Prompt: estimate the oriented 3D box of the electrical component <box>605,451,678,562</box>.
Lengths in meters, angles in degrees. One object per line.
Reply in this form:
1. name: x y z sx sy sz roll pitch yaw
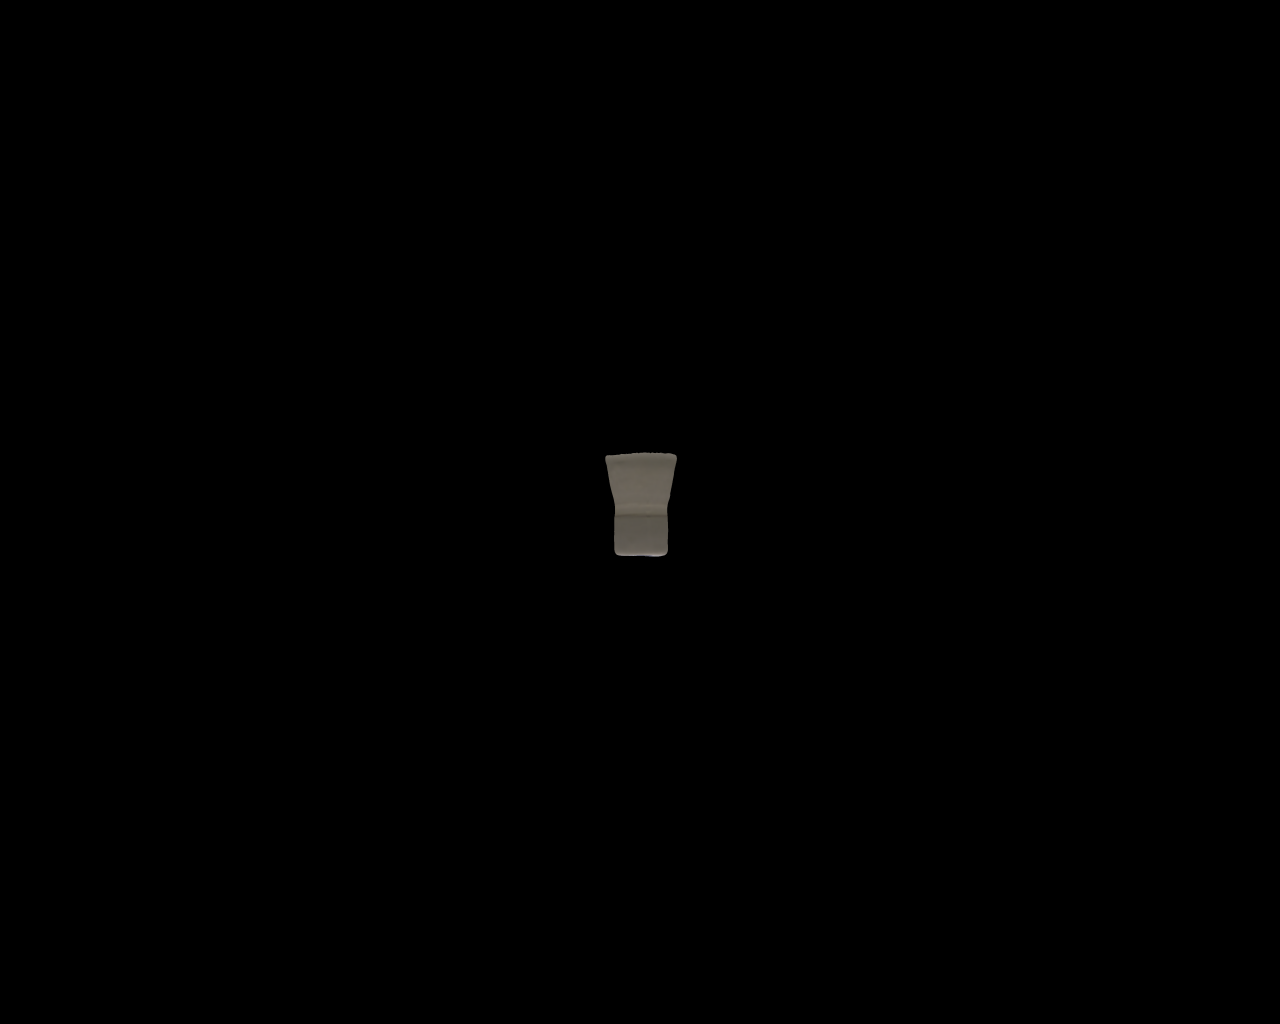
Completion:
1. electrical component: 0.001 -0.003 0.650 0.044 0.065 0.044 0 -2 0
